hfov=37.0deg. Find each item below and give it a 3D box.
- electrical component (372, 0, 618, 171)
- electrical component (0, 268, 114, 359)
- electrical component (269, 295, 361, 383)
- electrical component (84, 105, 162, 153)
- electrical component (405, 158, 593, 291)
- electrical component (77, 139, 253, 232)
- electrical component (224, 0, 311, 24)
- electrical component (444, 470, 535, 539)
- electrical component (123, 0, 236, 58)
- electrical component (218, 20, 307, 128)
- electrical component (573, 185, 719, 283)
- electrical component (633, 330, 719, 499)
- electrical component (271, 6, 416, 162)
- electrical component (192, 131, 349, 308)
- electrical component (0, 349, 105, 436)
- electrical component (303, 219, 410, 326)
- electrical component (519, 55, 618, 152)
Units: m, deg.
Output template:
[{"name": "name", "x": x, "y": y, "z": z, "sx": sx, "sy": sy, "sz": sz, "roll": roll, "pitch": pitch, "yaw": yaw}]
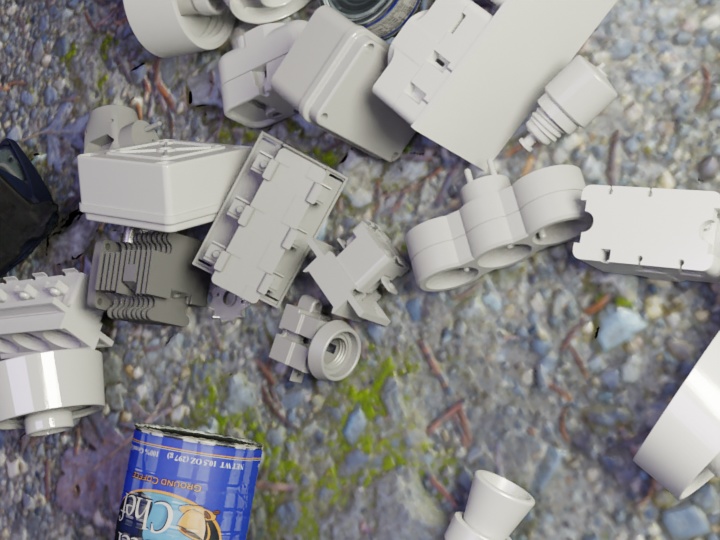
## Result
[{"name": "electrical component", "x": 0.102, "y": -0.174, "z": 0.755, "sx": 0.060, "sy": 0.105, "sz": 0.186, "roll": 45, "pitch": 105, "yaw": 32}, {"name": "electrical component", "x": -0.292, "y": 0.041, "z": 0.989, "sx": 0.121, "sy": 0.078, "sz": 0.063, "roll": -6, "pitch": 54, "yaw": 32}, {"name": "electrical component", "x": -0.033, "y": 0.058, "z": 0.830, "sx": 0.055, "sy": 0.048, "sz": 0.066, "roll": 19, "pitch": 90, "yaw": 42}, {"name": "electrical component", "x": -0.210, "y": -0.113, "z": 0.982, "sx": 0.079, "sy": 0.043, "sz": 0.077, "roll": -18, "pitch": 71, "yaw": 29}, {"name": "electrical component", "x": 0.093, "y": -0.043, "z": 0.765, "sx": 0.138, "sy": 0.052, "sz": 0.073, "roll": -24, "pitch": 67, "yaw": 27}, {"name": "electrical component", "x": -0.160, "y": -0.074, "z": 0.897, "sx": 0.109, "sy": 0.109, "sz": 0.056, "roll": 9, "pitch": 108, "yaw": 34}, {"name": "electrical component", "x": -0.077, "y": -0.256, "z": 0.896, "sx": 0.099, "sy": 0.099, "sz": 0.064, "roll": -36, "pitch": 68, "yaw": 21}, {"name": "electrical component", "x": 0.086, "y": 0.170, "z": 0.727, "sx": 0.045, "sy": 0.045, "sz": 0.055, "roll": 29, "pitch": 96, "yaw": 34}, {"name": "electrical component", "x": -0.149, "y": -0.240, "z": 0.935, "sx": 0.060, "sy": 0.108, "sz": 0.108, "roll": 2, "pitch": 81, "yaw": 27}, {"name": "electrical component", "x": -0.069, "y": -0.165, "z": 0.896, "sx": 0.095, "sy": 0.054, "sz": 0.059, "roll": -19, "pitch": 70, "yaw": 29}, {"name": "electrical component", "x": 0.193, "y": -0.022, "z": 0.694, "sx": 0.089, "sy": 0.056, "sz": 0.050, "roll": 7, "pitch": 83, "yaw": 34}, {"name": "electrical component", "x": 0.205, "y": 0.086, "z": 0.640, "sx": 0.099, "sy": 0.099, "sz": 0.064, "roll": -49, "pitch": 64, "yaw": 14}, {"name": "electrical component", "x": 0.000, "y": -0.137, "z": 0.810, "sx": 0.057, "sy": 0.113, "sz": 0.078, "roll": 43, "pitch": 103, "yaw": 35}, {"name": "electrical component", "x": -0.072, "y": -0.038, "z": 0.857, "sx": 0.079, "sy": 0.063, "sz": 0.121, "roll": 28, "pitch": 97, "yaw": -7}, {"name": "electrical component", "x": -0.275, "y": 0.112, "z": 0.940, "sx": 0.108, "sy": 0.108, "sz": 0.060, "roll": -19, "pitch": 76, "yaw": 28}, {"name": "electrical component", "x": 0.000, "y": 0.000, "z": 0.823, "sx": 0.064, "sy": 0.042, "sz": 0.081, "roll": -44, "pitch": 60, "yaw": 13}, {"name": "electrical component", "x": 0.144, "y": -0.114, "z": 0.755, "sx": 0.078, "sy": 0.040, "sz": 0.040, "roll": -44, "pitch": 60, "yaw": 18}]
